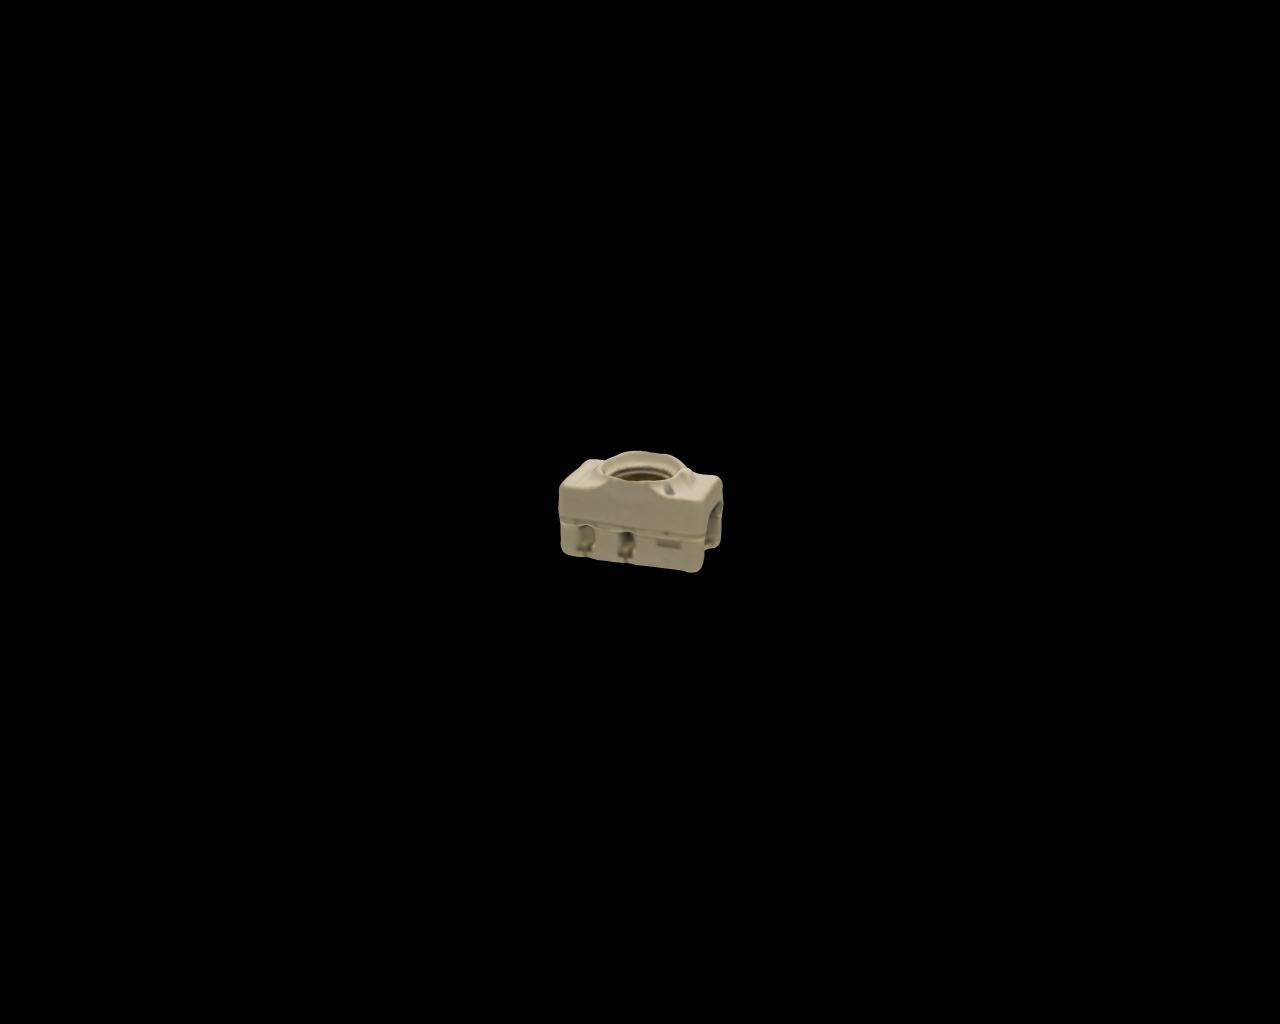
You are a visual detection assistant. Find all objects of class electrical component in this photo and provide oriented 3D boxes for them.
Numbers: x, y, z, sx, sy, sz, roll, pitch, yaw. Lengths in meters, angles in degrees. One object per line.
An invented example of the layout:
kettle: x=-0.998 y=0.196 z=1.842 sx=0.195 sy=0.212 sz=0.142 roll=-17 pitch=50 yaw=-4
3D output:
electrical component: x=0.001 y=-0.003 z=0.650 sx=0.089 sy=0.055 sz=0.050 roll=8 pitch=24 yaw=18
